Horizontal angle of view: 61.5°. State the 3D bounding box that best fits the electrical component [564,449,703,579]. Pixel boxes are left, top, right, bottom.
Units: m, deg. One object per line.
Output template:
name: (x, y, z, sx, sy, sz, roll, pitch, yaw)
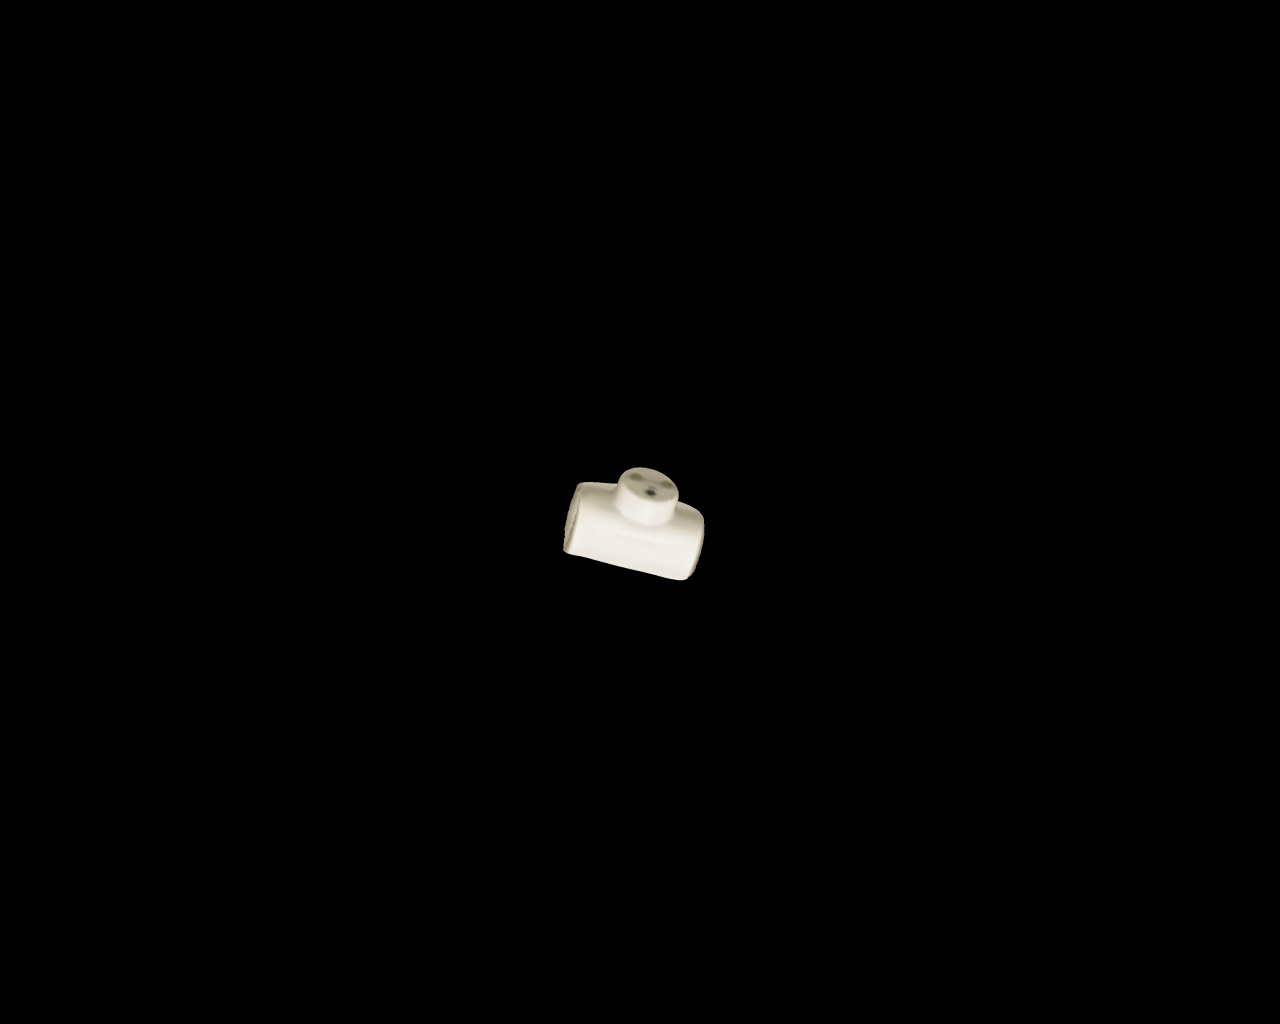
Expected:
electrical component: (0.001, -0.003, 0.650, 0.077, 0.079, 0.043, 14, 33, -9)
